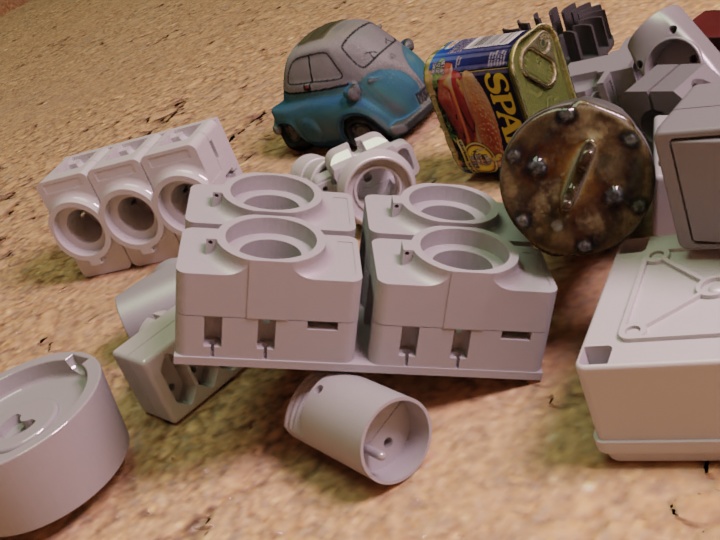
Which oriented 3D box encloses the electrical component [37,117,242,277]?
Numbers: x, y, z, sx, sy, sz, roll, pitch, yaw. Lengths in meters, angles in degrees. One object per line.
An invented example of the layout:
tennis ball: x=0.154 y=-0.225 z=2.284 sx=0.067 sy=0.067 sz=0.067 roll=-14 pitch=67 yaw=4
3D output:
electrical component: x=-0.172 y=-0.055 z=0.868 sx=0.150 sy=0.089 sz=0.061 roll=-11 pitch=28 yaw=22

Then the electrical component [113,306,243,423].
electrical component: x=-0.115 y=0.046 z=0.676 sx=0.076 sy=0.047 sz=0.083 roll=10 pitch=40 yaw=48

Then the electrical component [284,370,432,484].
electrical component: x=-0.006 y=0.074 z=0.542 sx=0.043 sy=0.043 sz=0.081 roll=-36 pitch=29 yaw=-26

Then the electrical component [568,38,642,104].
electrical component: x=0.183 y=-0.135 z=0.798 sx=0.064 sy=0.042 sz=0.081 roll=-7 pitch=29 yaw=35

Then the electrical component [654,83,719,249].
electrical component: x=0.175 y=-0.046 z=0.476 sx=0.096 sy=0.061 sz=0.061 roll=1 pitch=32 yaw=40

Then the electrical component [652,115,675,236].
electrical component: x=0.207 y=-0.051 z=0.614 sx=0.076 sy=0.047 sz=0.083 roll=1 pitch=32 yaw=15

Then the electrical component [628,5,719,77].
electrical component: x=0.210 y=-0.123 z=0.729 sx=0.044 sy=0.077 sz=0.079 roll=-12 pitch=-28 yaw=-45

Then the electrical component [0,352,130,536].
electrical component: x=-0.183 y=0.102 z=0.607 sx=0.108 sy=0.060 sz=0.108 roll=-18 pitch=26 yaw=9

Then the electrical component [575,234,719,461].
electrical component: x=0.164 y=0.030 z=0.479 sx=0.109 sy=0.056 sz=0.108 roll=-6 pitch=30 yaw=30

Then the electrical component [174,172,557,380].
electrical component: x=0.000 y=0.000 z=0.571 sx=0.186 sy=0.060 sz=0.105 roll=3 pitch=28 yaw=-6

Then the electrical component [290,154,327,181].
electrical component: x=-0.029 y=-0.071 z=0.843 sx=0.044 sy=0.044 sz=0.065 roll=-29 pitch=22 yaw=-14

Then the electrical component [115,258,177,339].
electrical component: x=-0.126 y=0.016 z=0.749 sx=0.077 sy=0.043 sz=0.079 roll=-24 pitch=25 yaw=-3

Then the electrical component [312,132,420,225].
electrical component: x=0.008 y=-0.064 z=0.782 sx=0.078 sy=0.058 sz=0.057 roll=-24 pitch=23 yaw=-3
